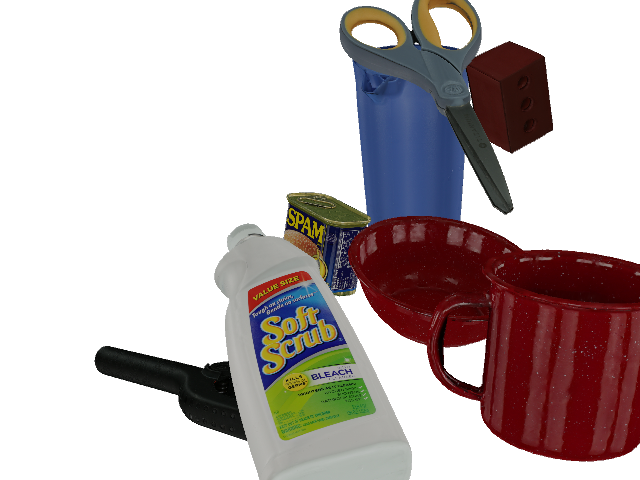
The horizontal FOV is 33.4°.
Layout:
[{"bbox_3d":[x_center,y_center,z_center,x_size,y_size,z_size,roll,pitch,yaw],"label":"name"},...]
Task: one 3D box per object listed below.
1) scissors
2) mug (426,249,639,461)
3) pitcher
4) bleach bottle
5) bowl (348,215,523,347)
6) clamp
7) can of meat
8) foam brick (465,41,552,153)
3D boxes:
[{"bbox_3d":[0.056,-0.086,0.611,0.096,0.016,0.201,2,44,4],"label":"scissors"},{"bbox_3d":[0.111,0.055,0.526,0.117,0.081,0.093,3,15,0],"label":"mug"},{"bbox_3d":[0.115,-0.105,1.250,0.149,0.243,0.145,-5,24,-5],"label":"pitcher"},{"bbox_3d":[-0.026,0.076,0.746,0.102,0.068,0.251,-13,42,-14],"label":"bleach bottle"},{"bbox_3d":[0.100,0.042,0.898,0.162,0.055,0.162,5,30,-3],"label":"bowl"},{"bbox_3d":[-0.081,0.124,0.932,0.164,0.036,0.210,-6,17,-36],"label":"clamp"},{"bbox_3d":[0.002,0.004,1.130,0.057,0.084,0.102,-4,21,-35],"label":"can of meat"},{"bbox_3d":[0.170,-0.130,0.959,0.053,0.078,0.051,-29,37,-16],"label":"foam brick"}]
